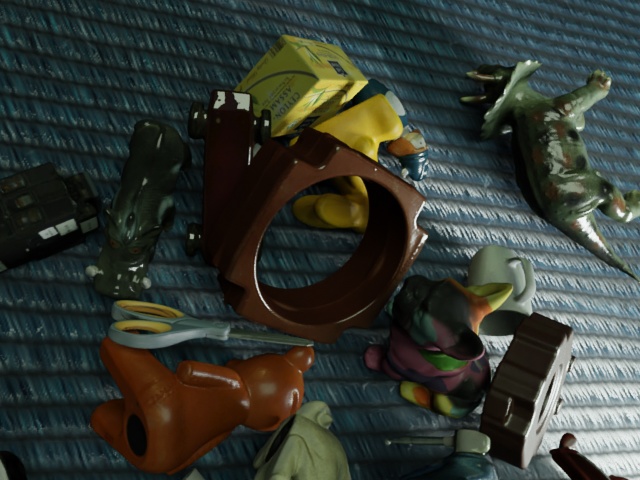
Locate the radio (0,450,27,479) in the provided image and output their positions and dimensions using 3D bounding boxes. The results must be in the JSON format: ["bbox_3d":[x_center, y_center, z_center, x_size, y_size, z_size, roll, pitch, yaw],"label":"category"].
[{"bbox_3d":[-0.290,0.300,0.441,0.131,0.073,0.229,-21,80,-24],"label":"radio"}]

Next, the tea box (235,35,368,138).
[{"bbox_3d":[-0.019,-0.183,0.649,0.068,0.098,0.169,51,29,2],"label":"tea box"}]

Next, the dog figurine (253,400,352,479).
[{"bbox_3d":[0.018,0.267,0.495,0.190,0.121,0.172,33,88,-3],"label":"dog figurine"}]

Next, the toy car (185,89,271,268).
[{"bbox_3d":[-0.101,-0.062,0.593,0.089,0.053,0.202,4,111,-3],"label":"toy car"}]

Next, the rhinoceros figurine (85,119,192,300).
[{"bbox_3d":[-0.187,-0.030,0.570,0.073,0.112,0.190,17,87,-18],"label":"rhinoceros figurine"}]

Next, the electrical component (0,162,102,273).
[{"bbox_3d":[-0.286,-0.020,0.532,0.134,0.115,0.058,-27,87,-25],"label":"electrical component"}]

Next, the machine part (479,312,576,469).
[{"bbox_3d":[0.245,0.176,0.628,0.056,0.179,0.179,19,58,34],"label":"machine part"}]

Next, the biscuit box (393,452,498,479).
[{"bbox_3d":[0.104,0.295,0.590,0.203,0.059,0.063,-12,76,-22],"label":"biscuit box"}]

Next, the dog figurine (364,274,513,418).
[{"bbox_3d":[0.145,0.115,0.581,0.191,0.219,0.108,38,67,-3],"label":"dog figurine"}]

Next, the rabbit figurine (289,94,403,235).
[{"bbox_3d":[0.047,-0.072,0.672,0.162,0.122,0.173,-36,105,-23],"label":"rabbit figurine"}]

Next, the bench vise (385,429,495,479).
[{"bbox_3d":[0.166,0.305,0.511,0.240,0.129,0.224,31,44,-34],"label":"bench vise"}]

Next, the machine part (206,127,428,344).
[{"bbox_3d":[-0.001,-0.002,0.575,0.201,0.087,0.201,24,101,-35],"label":"machine part"}]

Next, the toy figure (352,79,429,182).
[{"bbox_3d":[0.104,-0.150,0.746,0.064,0.058,0.154,-36,87,-20],"label":"toy figure"}]

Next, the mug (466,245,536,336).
[{"bbox_3d":[0.234,0.056,0.698,0.081,0.109,0.107,11,55,-10],"label":"mug"}]

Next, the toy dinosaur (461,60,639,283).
[{"bbox_3d":[0.346,-0.109,0.790,0.192,0.131,0.404,-17,82,-11],"label":"toy dinosaur"}]

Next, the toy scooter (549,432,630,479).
[{"bbox_3d":[0.307,0.318,0.647,0.184,0.075,0.135,-25,82,-28],"label":"toy scooter"}]

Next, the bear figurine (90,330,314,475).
[{"bbox_3d":[-0.109,0.151,0.548,0.132,0.120,0.196,27,25,36],"label":"bear figurine"}]
